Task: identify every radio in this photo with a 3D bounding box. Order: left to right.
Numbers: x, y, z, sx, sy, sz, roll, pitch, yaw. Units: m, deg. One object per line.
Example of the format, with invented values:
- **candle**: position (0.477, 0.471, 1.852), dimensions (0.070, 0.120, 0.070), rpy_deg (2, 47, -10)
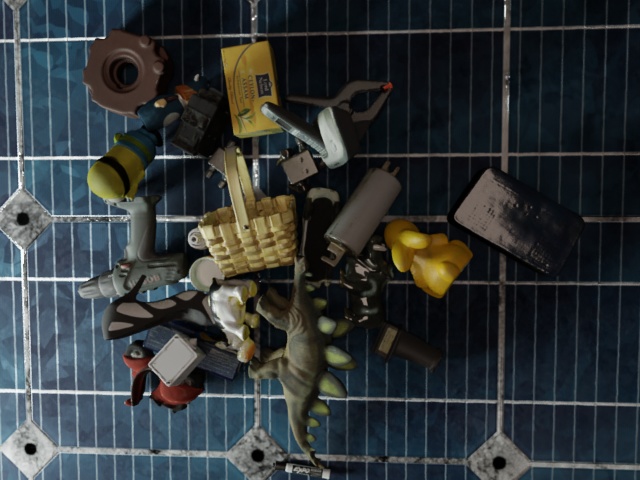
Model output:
- **radio**: position (0.378, -0.037, 1.039), dimensions (0.230, 0.073, 0.131), rpy_deg (30, 94, 0)

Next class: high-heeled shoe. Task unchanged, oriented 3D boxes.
- **high-heeled shoe**: position (-0.286, 0.165, 1.042), dimensions (0.248, 0.086, 0.145), rpy_deg (27, 59, -16)

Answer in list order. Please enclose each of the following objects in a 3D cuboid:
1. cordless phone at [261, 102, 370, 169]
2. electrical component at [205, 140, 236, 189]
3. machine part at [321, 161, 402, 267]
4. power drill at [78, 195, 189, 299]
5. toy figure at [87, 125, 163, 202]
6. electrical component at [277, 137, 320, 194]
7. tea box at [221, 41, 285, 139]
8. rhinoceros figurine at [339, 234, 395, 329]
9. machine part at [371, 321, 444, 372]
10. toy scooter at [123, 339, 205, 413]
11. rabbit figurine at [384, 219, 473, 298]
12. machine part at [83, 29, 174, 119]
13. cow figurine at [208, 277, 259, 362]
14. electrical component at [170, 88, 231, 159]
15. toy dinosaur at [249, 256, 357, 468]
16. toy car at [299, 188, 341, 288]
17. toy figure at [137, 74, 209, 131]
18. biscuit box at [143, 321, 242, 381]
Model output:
- **cordless phone**: position (-0.016, -0.211, 0.975), dimensions (0.184, 0.147, 0.088), rpy_deg (28, 84, -13)
- **electrical component**: position (-0.191, -0.155, 1.094), dimensions (0.063, 0.021, 0.094), rpy_deg (37, 94, 1)
- **machine part**: position (0.083, -0.052, 1.029), dimensions (0.079, 0.079, 0.243), rpy_deg (33, 74, 1)
- **power drill**: position (-0.389, 0.012, 1.089), dimensions (0.232, 0.086, 0.207), rpy_deg (-5, 89, 3)
- **toy figure**: position (-0.379, -0.154, 1.043), dimensions (0.082, 0.089, 0.180), rpy_deg (15, 59, 24)
- **electrical component**: position (-0.044, -0.144, 1.072), dimensions (0.078, 0.045, 0.102), rpy_deg (-31, 90, 9)
- **tea box**: position (-0.130, -0.293, 1.060), dimensions (0.098, 0.068, 0.169), rpy_deg (-10, 92, 5)
- **rhinoceros figurine**: position (0.093, 0.083, 1.063), dimensions (0.112, 0.073, 0.190), rpy_deg (1, 93, 5)
- **machine part**: position (0.178, 0.219, 1.084), dimensions (0.139, 0.039, 0.084), rpy_deg (20, 86, 4)
- **toy scooter**: position (-0.333, 0.298, 1.104), dimensions (0.184, 0.075, 0.135), rpy_deg (25, 94, 5)
- **rabbit figurine**: position (0.188, 0.026, 1.029), dimensions (0.173, 0.162, 0.122), rpy_deg (42, 108, 18)
- **machine part**: position (-0.387, -0.333, 1.081), dimensions (0.179, 0.056, 0.179), rpy_deg (0, 94, 5)
- **cow figurine**: position (-0.172, 0.155, 1.035), dimensions (0.098, 0.068, 0.167), rpy_deg (6, 108, 19)
- **electrical component**: position (-0.226, -0.228, 1.047), dimensions (0.058, 0.115, 0.134), rpy_deg (28, 96, 0)
- **toy dinosaur**: position (-0.033, 0.244, 1.042), dimensions (0.199, 0.105, 0.470), rpy_deg (11, 115, 14)
- **toy car**: position (-0.002, -0.003, 1.074), dimensions (0.074, 0.056, 0.201), rpy_deg (6, 95, -4)
- **toy figure**: position (-0.283, -0.270, 1.060), dimensions (0.154, 0.064, 0.057), rpy_deg (-33, 113, -12)
- **biscuit box**: position (-0.255, 0.218, 1.101), dimensions (0.203, 0.059, 0.062), rpy_deg (21, 96, 2)
